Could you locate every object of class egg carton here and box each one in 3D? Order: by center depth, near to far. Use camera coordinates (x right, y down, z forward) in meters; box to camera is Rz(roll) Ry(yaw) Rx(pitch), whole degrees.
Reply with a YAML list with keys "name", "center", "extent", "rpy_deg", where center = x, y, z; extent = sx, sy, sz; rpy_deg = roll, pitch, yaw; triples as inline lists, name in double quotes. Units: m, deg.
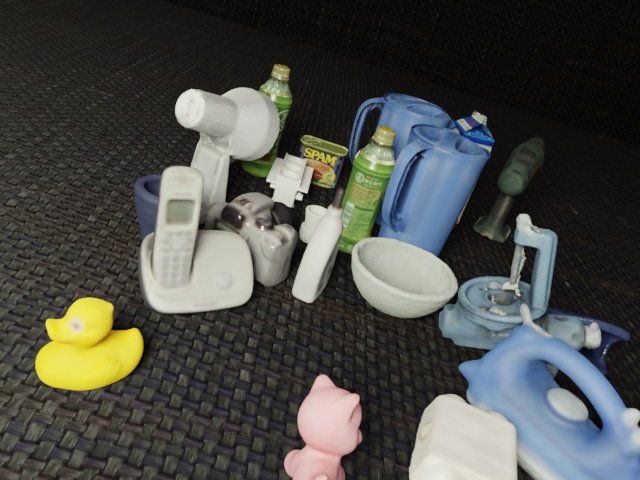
- name: "egg carton"
  center: [0.149, 0.229, 0.596]
  extent: [0.107, 0.069, 0.150]
  rpy_deg: [22, 27, 7]

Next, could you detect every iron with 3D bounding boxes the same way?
- name: "iron"
  center: [0.289, 0.198, 0.660]
  extent: [0.119, 0.141, 0.257]
  rpy_deg: [-4, 34, -36]

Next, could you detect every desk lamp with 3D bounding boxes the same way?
- name: "desk lamp"
  center: [-0.175, -0.143, 0.933]
  extent: [0.117, 0.213, 0.204]
  rpy_deg: [30, 30, 23]

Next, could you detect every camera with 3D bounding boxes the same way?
- name: "camera"
  center: [-0.084, -0.018, 0.879]
  extent: [0.142, 0.101, 0.137]
  rpy_deg: [30, 29, 22]

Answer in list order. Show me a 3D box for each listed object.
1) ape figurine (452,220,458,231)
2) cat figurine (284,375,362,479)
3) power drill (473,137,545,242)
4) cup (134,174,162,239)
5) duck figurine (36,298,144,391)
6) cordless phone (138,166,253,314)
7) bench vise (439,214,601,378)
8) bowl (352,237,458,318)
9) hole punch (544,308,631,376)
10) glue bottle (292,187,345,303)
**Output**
- name: "ape figurine"
  center: [0.257, -0.061, 1.175]
  extent: [0.076, 0.092, 0.077]
  rpy_deg: [4, 30, -25]
- name: "cat figurine"
  center: [0.004, 0.191, 0.526]
  extent: [0.067, 0.118, 0.128]
  rpy_deg: [19, 27, 2]
- name: "power drill"
  center: [0.412, -0.110, 1.232]
  extent: [0.075, 0.208, 0.230]
  rpy_deg: [26, 28, 16]
- name: "cup"
  center: [-0.218, -0.029, 0.824]
  extent: [0.092, 0.095, 0.117]
  rpy_deg: [-9, 37, -41]
- name: "duck figurine"
  center: [-0.232, 0.099, 0.589]
  extent: [0.105, 0.086, 0.077]
  rpy_deg: [-2, 33, -33]
- name: "cordless phone"
  center: [-0.146, -0.002, 0.718]
  extent: [0.148, 0.185, 0.094]
  rpy_deg: [-3, 34, -35]
- name: "bench vise"
  center: [0.296, 0.076, 0.805]
  extent: [0.207, 0.220, 0.121]
  rpy_deg: [13, 28, -10]
- name: "bowl"
  center: [0.118, 0.068, 0.870]
  extent: [0.167, 0.075, 0.167]
  rpy_deg: [14, 27, -7]
- name: "hole punch"
  center: [0.403, 0.140, 0.891]
  extent: [0.108, 0.091, 0.101]
  rpy_deg: [16, 27, -3]
- name: "glue bottle"
  center: [0.007, 0.003, 0.816]
  extent: [0.037, 0.173, 0.078]
  rpy_deg: [24, 28, 12]
